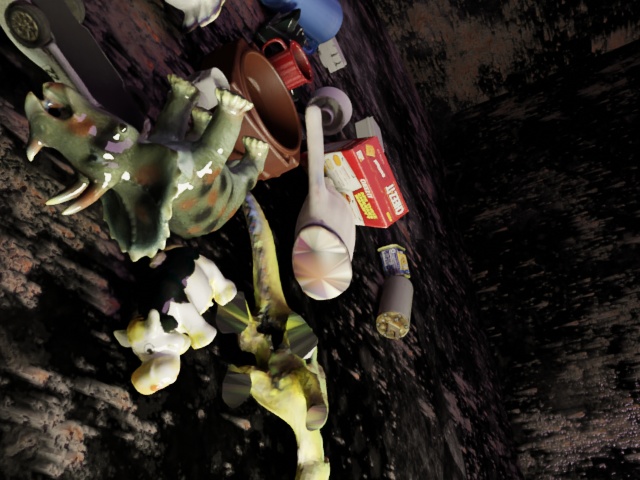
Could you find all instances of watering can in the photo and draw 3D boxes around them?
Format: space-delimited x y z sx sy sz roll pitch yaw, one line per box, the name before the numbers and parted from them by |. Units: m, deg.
watering can | 0.003 -0.046 0.918 0.229 0.104 0.340 -79 159 -56

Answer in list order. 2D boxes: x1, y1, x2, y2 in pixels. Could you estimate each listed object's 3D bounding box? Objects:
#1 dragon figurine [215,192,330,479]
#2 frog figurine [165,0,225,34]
dragon figurine | -0.045 0.153 0.724 0.238 0.122 0.418 65 16 -65
frog figurine | -0.213 -0.391 0.742 0.157 0.122 0.139 41 2 -36
